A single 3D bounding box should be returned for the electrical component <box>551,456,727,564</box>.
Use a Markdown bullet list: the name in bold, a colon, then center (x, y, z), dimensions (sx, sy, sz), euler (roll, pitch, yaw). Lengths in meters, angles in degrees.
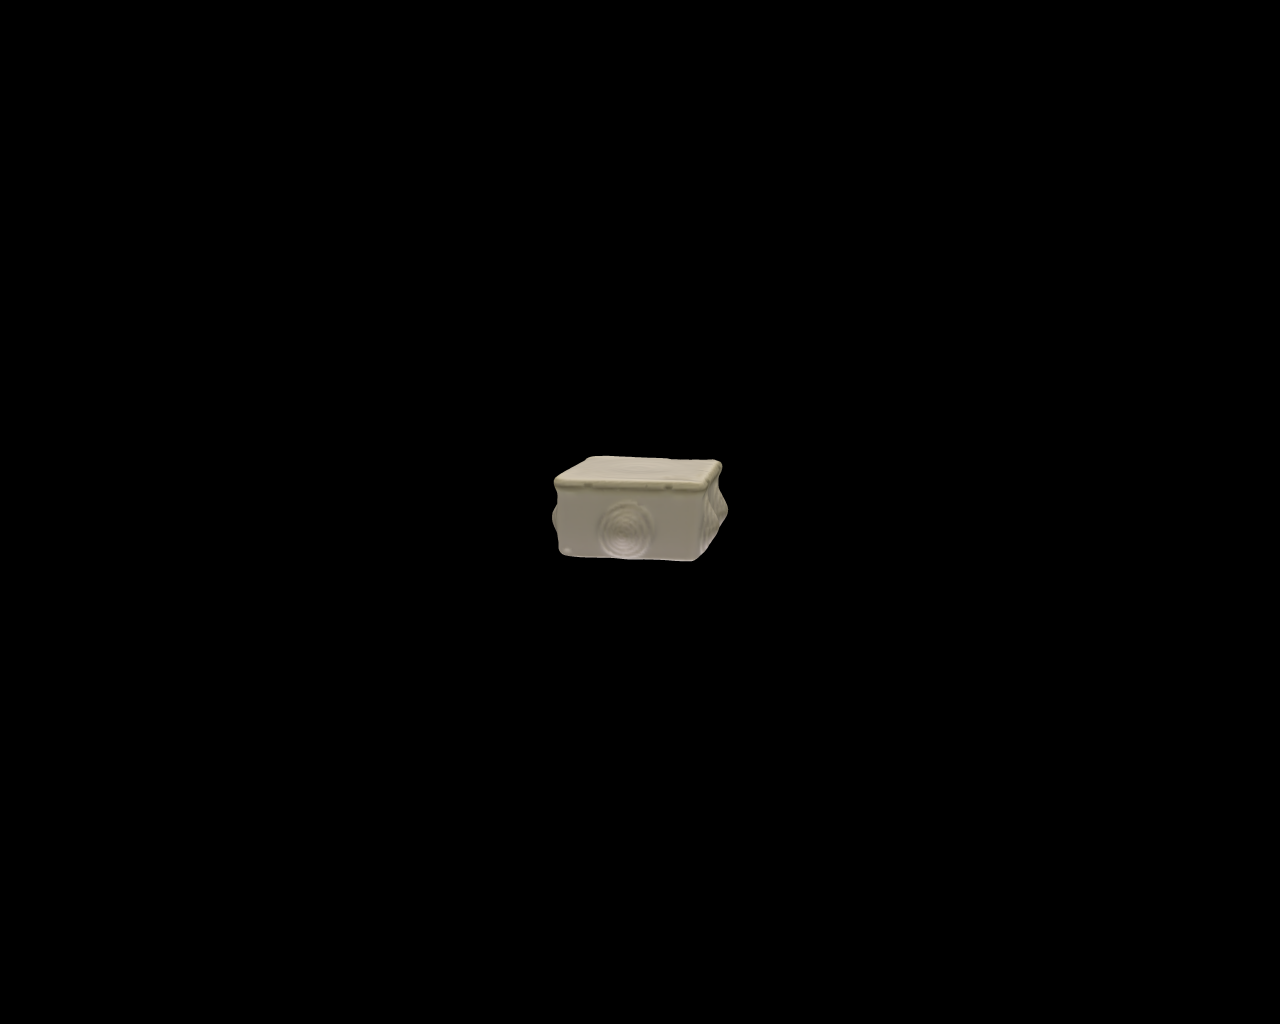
- **electrical component**: center (0.001, -0.003, 0.650), dimensions (0.100, 0.048, 0.100), euler (2, 12, 11)
